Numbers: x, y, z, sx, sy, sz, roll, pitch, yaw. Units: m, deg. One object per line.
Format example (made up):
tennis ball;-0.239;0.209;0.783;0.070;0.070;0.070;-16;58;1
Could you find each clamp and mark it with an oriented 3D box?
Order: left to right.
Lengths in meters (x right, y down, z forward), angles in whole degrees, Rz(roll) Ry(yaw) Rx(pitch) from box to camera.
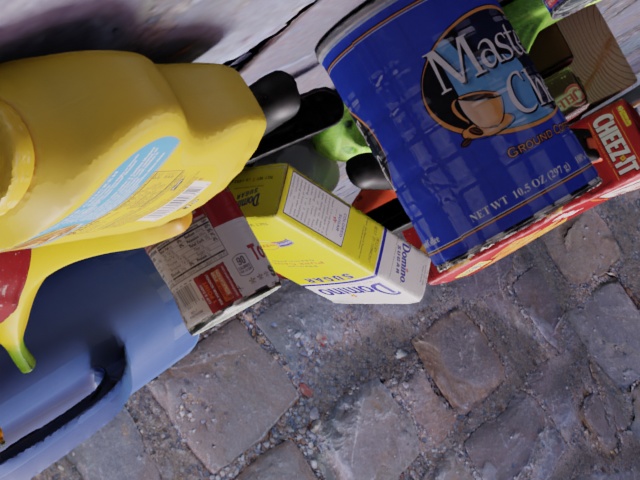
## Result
clamp;-0.064;-0.047;0.603;0.172;0.039;0.120;-24;172;22
clamp;0.109;-0.044;0.817;0.209;0.036;0.165;-13;164;-11

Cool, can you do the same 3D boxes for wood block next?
wood block;0.183;-0.132;1.021;0.090;0.090;0.207;-26;176;-39

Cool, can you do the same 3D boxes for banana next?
banana;-0.144;0.010;0.586;0.198;0.069;0.037;-37;-154;43

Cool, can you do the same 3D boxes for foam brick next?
foam brick;0.161;-0.150;0.874;0.078;0.051;0.053;-29;178;11

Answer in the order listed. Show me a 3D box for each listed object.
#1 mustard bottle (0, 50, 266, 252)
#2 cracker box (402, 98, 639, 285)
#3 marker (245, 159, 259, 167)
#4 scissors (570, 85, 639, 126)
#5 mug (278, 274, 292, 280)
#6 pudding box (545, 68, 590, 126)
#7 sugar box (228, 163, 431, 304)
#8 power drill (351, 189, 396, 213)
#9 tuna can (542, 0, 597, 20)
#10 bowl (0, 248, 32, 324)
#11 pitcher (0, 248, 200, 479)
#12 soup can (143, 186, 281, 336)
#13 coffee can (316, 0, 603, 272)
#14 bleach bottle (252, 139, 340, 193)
mustard bottle;-0.092;-0.032;0.402;0.096;0.058;0.191;-31;177;16
cracker box;0.194;-0.039;0.950;0.214;0.072;0.164;-28;173;20
marker;-0.067;-0.049;0.720;0.121;0.020;0.020;-30;177;2
scissors;0.243;-0.102;1.037;0.202;0.016;0.096;-32;174;42
mug;-0.021;-0.023;1.071;0.117;0.093;0.081;-60;179;-13
pudding box;0.163;-0.094;0.882;0.113;0.039;0.090;-26;174;8
sugar box;-0.005;0.001;0.785;0.094;0.048;0.176;-3;154;42
power drill;0.061;-0.052;0.941;0.187;0.057;0.184;-53;174;-13
tuna can;0.181;-0.181;0.697;0.086;0.034;0.086;-29;177;-2
bowl;-0.196;0.029;0.500;0.162;0.055;0.162;-30;177;-2
pitcher;-0.197;0.090;0.740;0.242;0.149;0.145;-31;166;-36
soup can;-0.077;0.001;0.673;0.068;0.102;0.068;-29;176;-2
coffee can;0.075;-0.068;0.589;0.103;0.140;0.103;-29;177;-2
bleach bottle;-0.040;-0.031;0.898;0.102;0.068;0.251;-28;175;-11
